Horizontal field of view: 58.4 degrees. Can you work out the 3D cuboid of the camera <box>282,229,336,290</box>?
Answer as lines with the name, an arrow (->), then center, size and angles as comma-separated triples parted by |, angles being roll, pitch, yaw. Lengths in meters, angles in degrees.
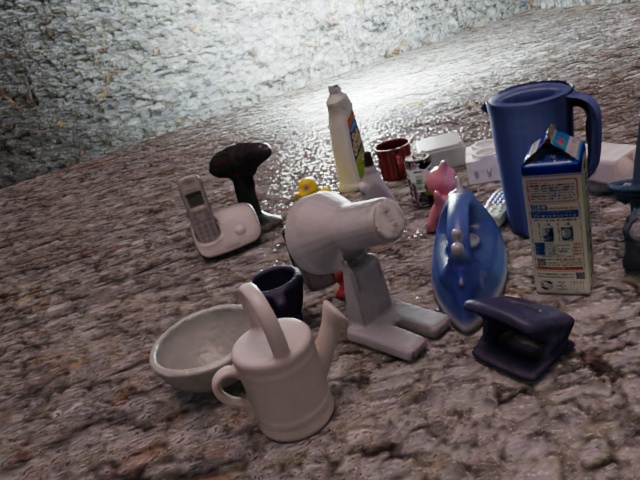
camera -> 0.010, 0.004, 1.048 | 0.137, 0.101, 0.143 | -21, 24, -10

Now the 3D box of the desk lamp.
desk lamp -> 0.063, 0.035, 0.809 | 0.202, 0.214, 0.118 | 11, 36, 46

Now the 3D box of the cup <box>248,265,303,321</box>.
cup -> -0.058, 0.104, 0.881 | 0.092, 0.095, 0.117 | -20, 24, -8

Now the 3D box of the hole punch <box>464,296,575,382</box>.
hole punch -> 0.243, 0.101, 0.703 | 0.101, 0.091, 0.108 | -30, 27, -28

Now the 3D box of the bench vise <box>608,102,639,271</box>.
bench vise -> 0.469, -0.078, 0.789 | 0.121, 0.220, 0.207 | -7, 26, 20

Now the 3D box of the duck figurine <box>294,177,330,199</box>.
duck figurine -> -0.019, -0.105, 1.319 | 0.105, 0.086, 0.077 | -34, 30, -34

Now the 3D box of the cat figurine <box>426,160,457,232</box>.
cat figurine -> 0.233, -0.092, 1.094 | 0.067, 0.118, 0.128 | -5, 26, 24

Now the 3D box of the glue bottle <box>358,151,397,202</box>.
glue bottle -> 0.107, -0.088, 1.096 | 0.078, 0.173, 0.037 | -19, 24, -7

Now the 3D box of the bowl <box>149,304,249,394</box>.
bowl -> -0.154, 0.168, 0.828 | 0.167, 0.075, 0.167 | -13, 24, 6

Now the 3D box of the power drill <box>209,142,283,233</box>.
power drill -> -0.159, -0.124, 1.298 | 0.076, 0.209, 0.228 | -34, 30, -34

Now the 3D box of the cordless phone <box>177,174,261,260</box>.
cordless phone -> -0.217, -0.062, 1.230 | 0.148, 0.185, 0.094 | -22, 25, -12

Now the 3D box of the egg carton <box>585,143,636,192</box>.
egg carton -> 0.524, -0.132, 1.058 | 0.107, 0.069, 0.149 | -30, 27, -28

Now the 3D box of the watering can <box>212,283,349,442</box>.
watering can -> -0.048, 0.132, 0.691 | 0.100, 0.194, 0.173 | 10, 35, 45

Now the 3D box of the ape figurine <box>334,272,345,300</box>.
ape figurine -> 0.051, 0.052, 0.928 | 0.076, 0.092, 0.077 | -14, 24, 5

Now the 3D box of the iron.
iron -> 0.215, 0.010, 0.857 | 0.118, 0.142, 0.258 | -8, 25, 18
